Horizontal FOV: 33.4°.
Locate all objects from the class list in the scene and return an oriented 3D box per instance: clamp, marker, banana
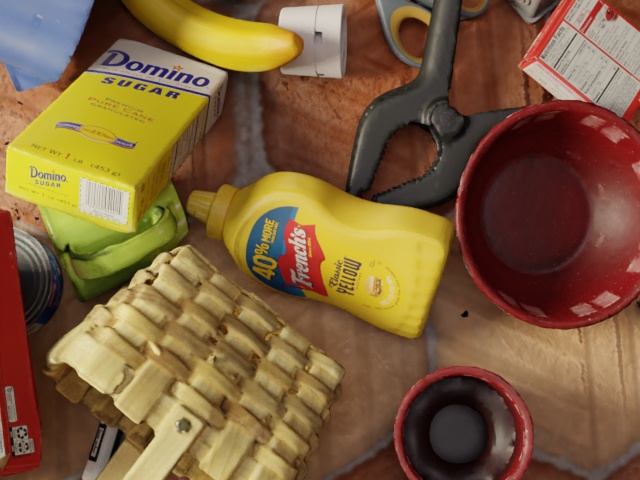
[{"bbox_3d":[0.089,-0.101,0.800,0.210,0.036,0.164,-39,93,-1],"label":"clamp"},{"bbox_3d":[-0.149,0.121,0.793,0.020,0.020,0.121,16,83,5],"label":"marker"},{"bbox_3d":[-0.093,-0.166,0.801,0.198,0.069,0.037,33,68,20],"label":"banana"}]

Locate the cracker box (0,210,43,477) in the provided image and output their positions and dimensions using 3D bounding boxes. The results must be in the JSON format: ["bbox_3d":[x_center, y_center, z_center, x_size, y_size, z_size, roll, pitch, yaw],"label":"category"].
[{"bbox_3d":[-0.264,0.084,0.714,0.071,0.214,0.164,-3,79,-38],"label":"cracker box"}]

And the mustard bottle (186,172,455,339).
[{"bbox_3d":[-0.005,0.001,0.770,0.192,0.096,0.058,19,41,7],"label":"mustard bottle"}]

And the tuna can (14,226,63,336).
[{"bbox_3d":[-0.238,0.033,0.803,0.086,0.034,0.086,0,82,3],"label":"tuna can"}]

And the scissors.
[{"bbox_3d":[0.030,-0.194,0.809,0.201,0.016,0.096,14,91,-10],"label":"scissors"}]

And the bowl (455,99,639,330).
[{"bbox_3d":[0.167,-0.018,0.769,0.162,0.055,0.162,0,92,-11],"label":"bowl"}]

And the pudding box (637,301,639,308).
[{"bbox_3d":[0.301,0.065,0.772,0.113,0.039,0.090,-20,80,-2],"label":"pudding box"}]

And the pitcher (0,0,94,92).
[{"bbox_3d":[-0.271,-0.220,0.740,0.242,0.145,0.149,18,70,-24],"label":"pitcher"}]

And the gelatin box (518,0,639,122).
[{"bbox_3d":[0.200,-0.130,0.779,0.089,0.030,0.073,37,75,-7],"label":"gelatin box"}]

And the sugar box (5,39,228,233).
[{"bbox_3d":[-0.138,-0.080,0.755,0.093,0.048,0.176,19,40,5],"label":"sugar box"}]

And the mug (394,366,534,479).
[{"bbox_3d":[0.091,0.146,0.747,0.093,0.081,0.117,33,84,7],"label":"mug"}]
